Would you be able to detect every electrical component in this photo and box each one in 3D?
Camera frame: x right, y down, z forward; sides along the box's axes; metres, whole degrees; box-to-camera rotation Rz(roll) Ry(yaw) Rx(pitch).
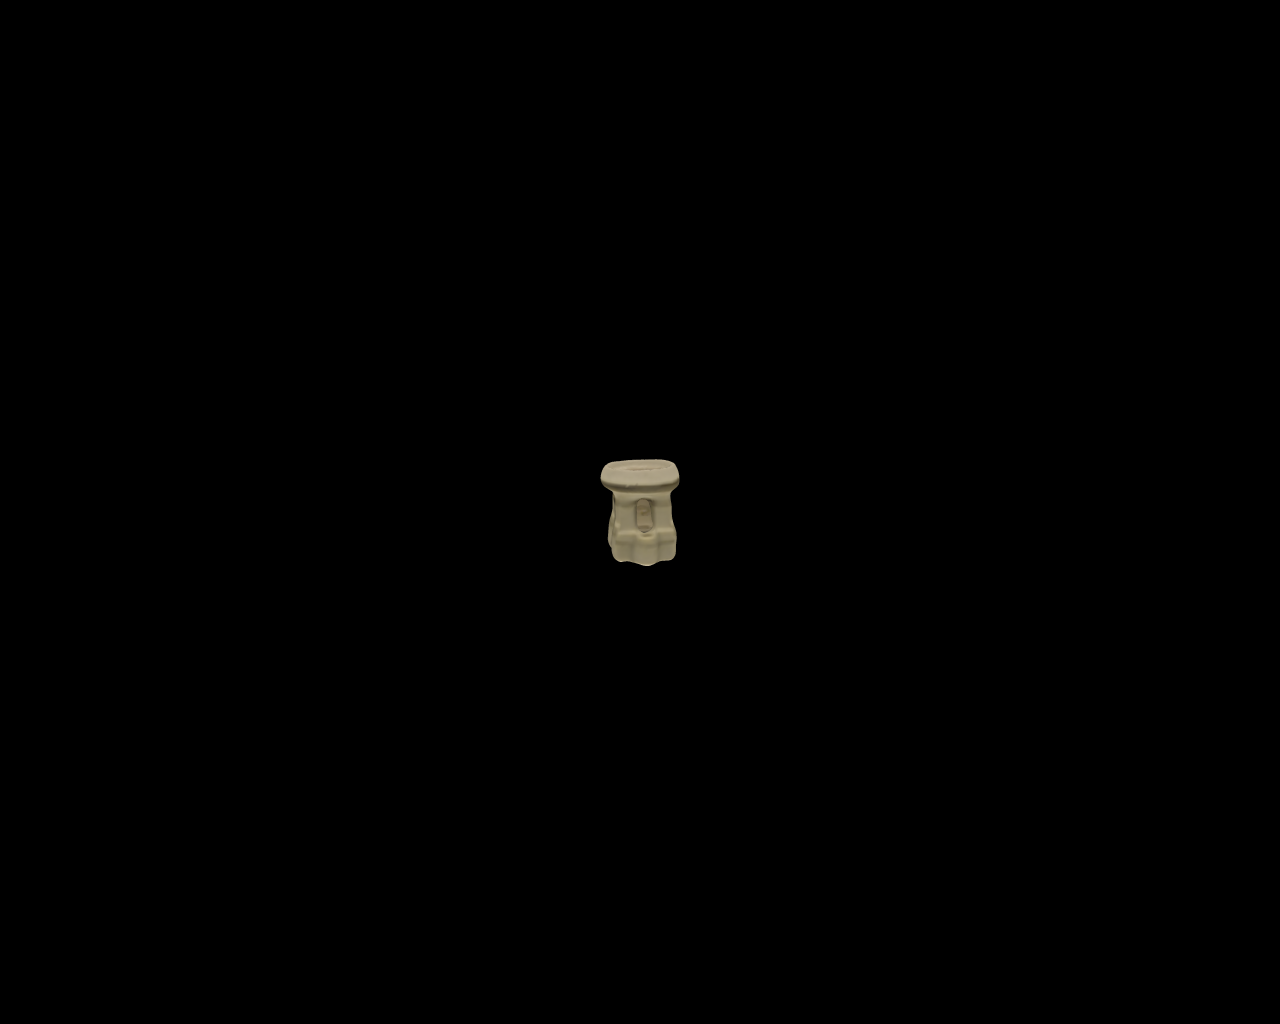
[{"bbox_3d":[0.001,-0.003,0.650,0.048,0.055,0.066,-2,14,-7],"label":"electrical component"}]
